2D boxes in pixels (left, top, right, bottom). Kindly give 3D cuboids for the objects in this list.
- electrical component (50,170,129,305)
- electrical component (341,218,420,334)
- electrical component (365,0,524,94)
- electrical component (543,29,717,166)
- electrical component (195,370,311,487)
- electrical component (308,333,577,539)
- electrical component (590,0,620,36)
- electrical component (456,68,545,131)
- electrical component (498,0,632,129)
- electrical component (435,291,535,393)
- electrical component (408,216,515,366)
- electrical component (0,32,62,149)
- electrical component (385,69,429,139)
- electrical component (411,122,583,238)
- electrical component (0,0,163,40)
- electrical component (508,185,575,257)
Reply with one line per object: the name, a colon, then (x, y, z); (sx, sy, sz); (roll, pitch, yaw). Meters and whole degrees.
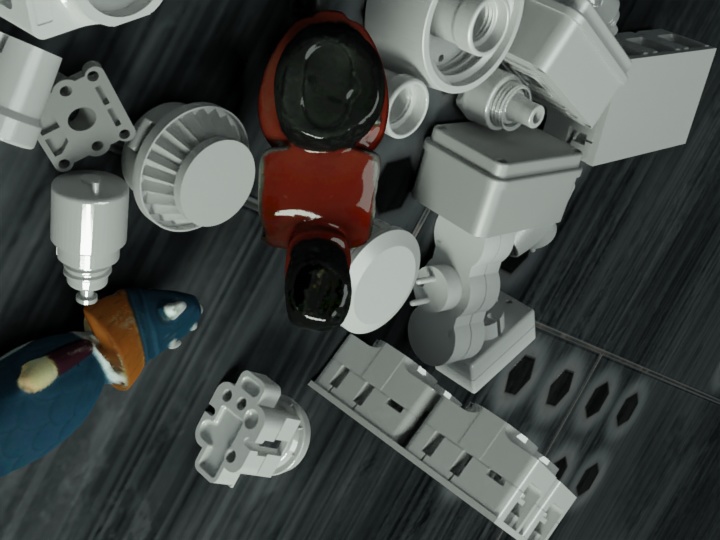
electrical component: (-0.146, -0.018, 0.580); (0.040, 0.040, 0.078); (-18, 129, -42)
electrical component: (0.000, 0.000, 0.757); (0.080, 0.051, 0.080); (-29, 135, -34)
electrical component: (0.062, -0.167, 0.700); (0.108, 0.060, 0.108); (-29, 135, -34)
electrical component: (0.223, -0.148, 0.902); (0.150, 0.062, 0.089); (-16, 127, -43)
electrical component: (-0.072, 0.113, 0.750); (0.057, 0.058, 0.078); (22, 98, -51)
electrical component: (0.064, 0.125, 0.808); (0.060, 0.186, 0.105); (-54, 144, -6)
electrical component: (0.186, -0.203, 0.839); (0.035, 0.035, 0.061); (-56, 140, -3)
electrical component: (0.105, -0.122, 0.781); (0.043, 0.062, 0.043); (-30, 135, -34)
electrical component: (0.140, -0.160, 0.783); (0.057, 0.078, 0.113); (-57, 144, 3)
electrical component: (0.105, 0.047, 0.919); (0.083, 0.047, 0.075); (-38, 140, -25)
electrical component: (0.068, 0.013, 0.845); (0.074, 0.052, 0.138); (-9, 122, -43)
electrical component: (-0.166, -0.086, 0.509); (0.040, 0.040, 0.046); (18, 96, -53)
electrical component: (0.015, -0.111, 0.697); (0.040, 0.046, 0.040); (-29, 135, -34)
electrical component: (0.104, -0.072, 0.804); (0.113, 0.078, 0.057); (-13, 128, -45)
electrical component: (-0.126, -0.187, 0.462); (0.089, 0.062, 0.150); (-30, 136, -33)
electrical component: (0.143, -0.044, 0.900); (0.077, 0.043, 0.079); (-49, 144, -12)
